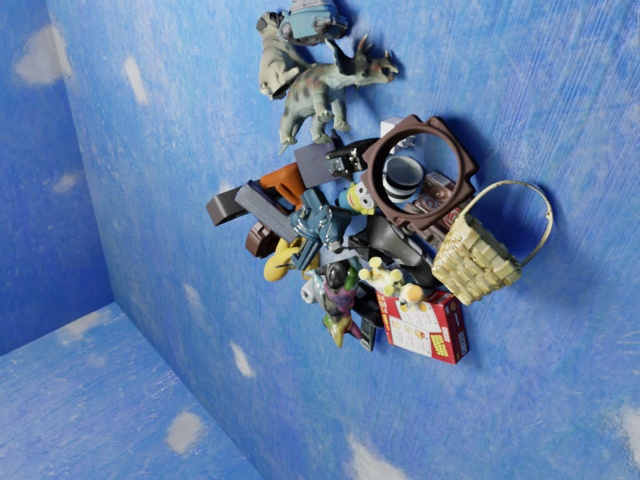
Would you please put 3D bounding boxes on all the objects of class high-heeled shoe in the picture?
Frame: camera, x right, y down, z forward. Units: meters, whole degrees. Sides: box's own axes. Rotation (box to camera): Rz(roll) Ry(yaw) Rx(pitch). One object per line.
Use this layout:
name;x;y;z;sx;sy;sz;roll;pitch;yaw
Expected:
high-heeled shoe;0.209;0.019;1.299;0.086;0.145;0.249;-58;33;27

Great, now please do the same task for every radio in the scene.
radio;-0.216;-0.119;1.582;0.131;0.229;0.073;-27;87;59

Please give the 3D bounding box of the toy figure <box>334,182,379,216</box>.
toy figure;0.104;-0.106;1.310;0.082;0.089;0.180;47;156;-9

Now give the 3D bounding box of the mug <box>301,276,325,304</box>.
mug;0.004;0.153;1.590;0.110;0.107;0.080;49;145;21

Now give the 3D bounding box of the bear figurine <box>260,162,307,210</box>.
bear figurine;-0.058;-0.114;1.485;0.132;0.120;0.195;-6;113;57

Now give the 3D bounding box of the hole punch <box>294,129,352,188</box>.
hole punch;0.006;-0.198;1.367;0.116;0.092;0.142;-9;102;50

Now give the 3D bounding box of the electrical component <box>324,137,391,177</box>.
electrical component;0.079;-0.190;1.235;0.115;0.134;0.058;-4;111;51

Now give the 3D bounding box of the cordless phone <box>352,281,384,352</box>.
cordless phone;0.116;0.224;1.520;0.147;0.089;0.184;37;143;31

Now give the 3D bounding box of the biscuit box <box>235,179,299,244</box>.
biscuit box;-0.138;-0.079;1.487;0.202;0.059;0.063;40;106;-12

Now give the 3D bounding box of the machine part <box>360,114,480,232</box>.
machine part;0.198;-0.134;1.079;0.201;0.087;0.201;-38;81;19

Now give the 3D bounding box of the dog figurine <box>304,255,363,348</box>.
dog figurine;0.059;0.162;1.388;0.191;0.108;0.219;-22;86;54

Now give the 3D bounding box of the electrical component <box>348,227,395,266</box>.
electrical component;0.134;0.020;1.360;0.119;0.075;0.047;33;137;42

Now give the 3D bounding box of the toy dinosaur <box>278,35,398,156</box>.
toy dinosaur;-0.010;-0.329;1.231;0.405;0.131;0.192;-10;75;53

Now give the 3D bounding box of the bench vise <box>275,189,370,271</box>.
bench vise;-0.011;-0.005;1.356;0.224;0.129;0.240;54;128;33

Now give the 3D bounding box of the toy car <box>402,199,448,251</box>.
toy car;0.257;-0.009;1.203;0.202;0.053;0.089;43;144;24

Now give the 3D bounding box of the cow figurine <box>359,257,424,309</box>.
cow figurine;0.180;0.113;1.276;0.168;0.068;0.098;33;173;35

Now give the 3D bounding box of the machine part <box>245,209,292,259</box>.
machine part;-0.142;-0.018;1.612;0.056;0.179;0.179;47;143;20

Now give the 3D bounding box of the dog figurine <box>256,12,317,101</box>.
dog figurine;-0.119;-0.446;1.291;0.190;0.172;0.121;53;134;0

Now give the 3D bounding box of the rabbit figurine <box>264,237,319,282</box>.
rabbit figurine;-0.087;0.063;1.590;0.122;0.173;0.162;49;148;25

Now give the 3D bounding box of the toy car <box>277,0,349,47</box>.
toy car;-0.017;-0.491;1.186;0.162;0.109;0.102;3;98;42
